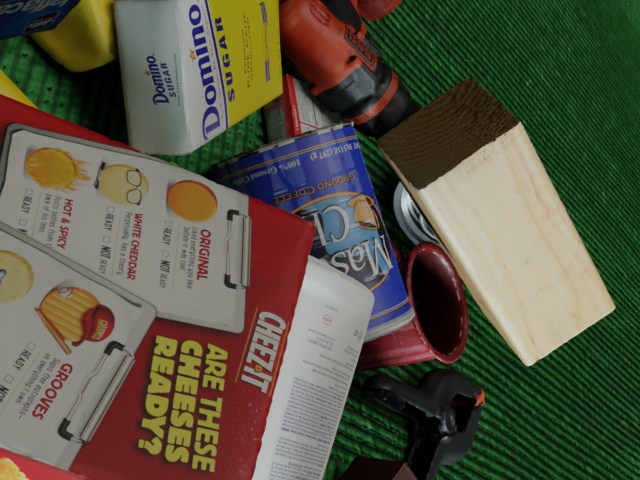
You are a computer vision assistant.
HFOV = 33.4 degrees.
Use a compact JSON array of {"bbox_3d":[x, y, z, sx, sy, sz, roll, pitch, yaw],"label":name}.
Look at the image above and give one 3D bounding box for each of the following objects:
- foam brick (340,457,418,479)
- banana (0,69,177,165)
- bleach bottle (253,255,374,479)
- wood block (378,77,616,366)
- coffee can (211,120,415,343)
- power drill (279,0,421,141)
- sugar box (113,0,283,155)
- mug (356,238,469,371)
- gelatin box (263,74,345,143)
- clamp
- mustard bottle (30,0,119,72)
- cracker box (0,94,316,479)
[{"bbox_3d":[0.047,0.200,0.755,0.053,0.051,0.078,-49,117,-33],"label":"foam brick"},{"bbox_3d":[-0.148,-0.051,0.597,0.197,0.037,0.070,35,27,-48],"label":"banana"},{"bbox_3d":[-0.040,0.135,0.605,0.102,0.068,0.251,31,71,-54],"label":"bleach bottle"},{"bbox_3d":[0.140,-0.011,0.834,0.206,0.090,0.091,54,2,-35],"label":"wood block"},{"bbox_3d":[-0.005,0.001,0.726,0.102,0.103,0.140,-22,95,-58],"label":"coffee can"},{"bbox_3d":[0.035,-0.168,0.866,0.184,0.057,0.187,42,34,-30],"label":"power drill"},{"bbox_3d":[-0.070,-0.120,0.682,0.176,0.048,0.093,-55,144,-65],"label":"sugar box"},{"bbox_3d":[0.051,0.045,0.812,0.117,0.082,0.093,59,35,-24],"label":"mug"},{"bbox_3d":[-0.007,-0.081,0.829,0.089,0.030,0.073,14,63,-54],"label":"gelatin box"},{"bbox_3d":[0.090,0.161,0.866,0.171,0.039,0.120,-1,89,-55],"label":"clamp"},{"bbox_3d":[-0.125,-0.191,0.668,0.096,0.058,0.191,59,34,-27],"label":"mustard bottle"},{"bbox_3d":[-0.125,0.031,0.466,0.213,0.072,0.164,22,50,-10],"label":"cracker box"}]
